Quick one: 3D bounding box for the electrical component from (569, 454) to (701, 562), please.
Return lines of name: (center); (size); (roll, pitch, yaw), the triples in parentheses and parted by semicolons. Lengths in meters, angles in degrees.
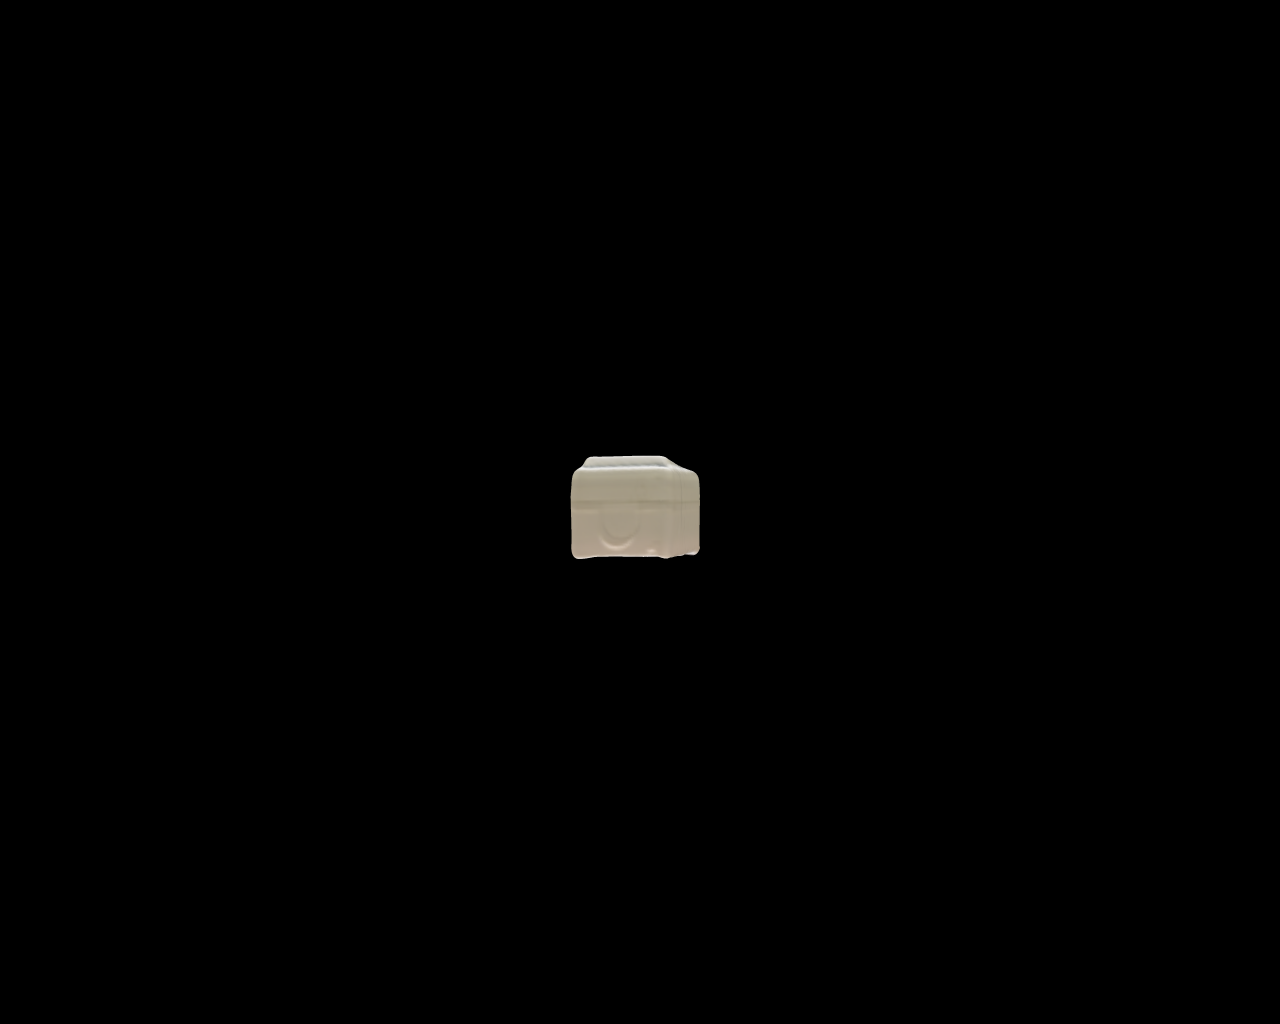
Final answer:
electrical component: (0.001, -0.003, 0.650); (0.062, 0.061, 0.096); (0, 0, 15)
